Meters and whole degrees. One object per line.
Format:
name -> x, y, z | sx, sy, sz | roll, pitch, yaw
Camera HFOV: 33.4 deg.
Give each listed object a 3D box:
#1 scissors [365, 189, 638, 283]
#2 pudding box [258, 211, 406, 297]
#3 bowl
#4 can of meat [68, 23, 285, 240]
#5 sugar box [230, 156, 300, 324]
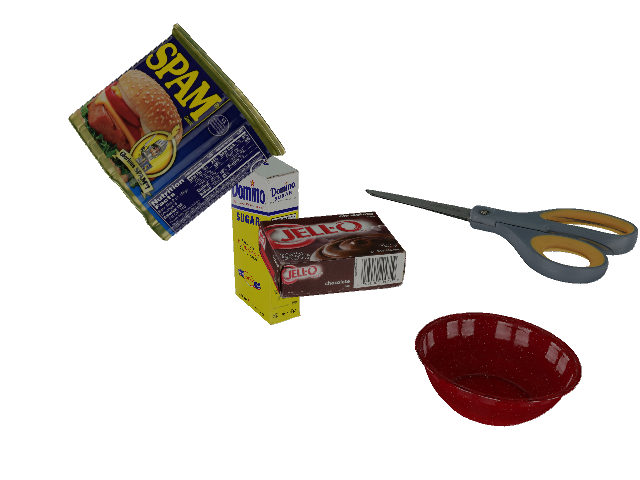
scissors -> 0.122, -0.006, 0.762 | 0.202, 0.016, 0.096 | 6, 30, 13
pudding box -> 0.008, 0.011, 0.939 | 0.113, 0.039, 0.090 | -3, 26, -15
bowl -> 0.170, 0.133, 1.045 | 0.162, 0.055, 0.162 | 5, 26, -2
can of meat -> -0.083, -0.061, 0.600 | 0.102, 0.084, 0.057 | 49, -3, 39
sugar box -> -0.062, -0.005, 1.184 | 0.048, 0.176, 0.093 | -17, 28, -27
